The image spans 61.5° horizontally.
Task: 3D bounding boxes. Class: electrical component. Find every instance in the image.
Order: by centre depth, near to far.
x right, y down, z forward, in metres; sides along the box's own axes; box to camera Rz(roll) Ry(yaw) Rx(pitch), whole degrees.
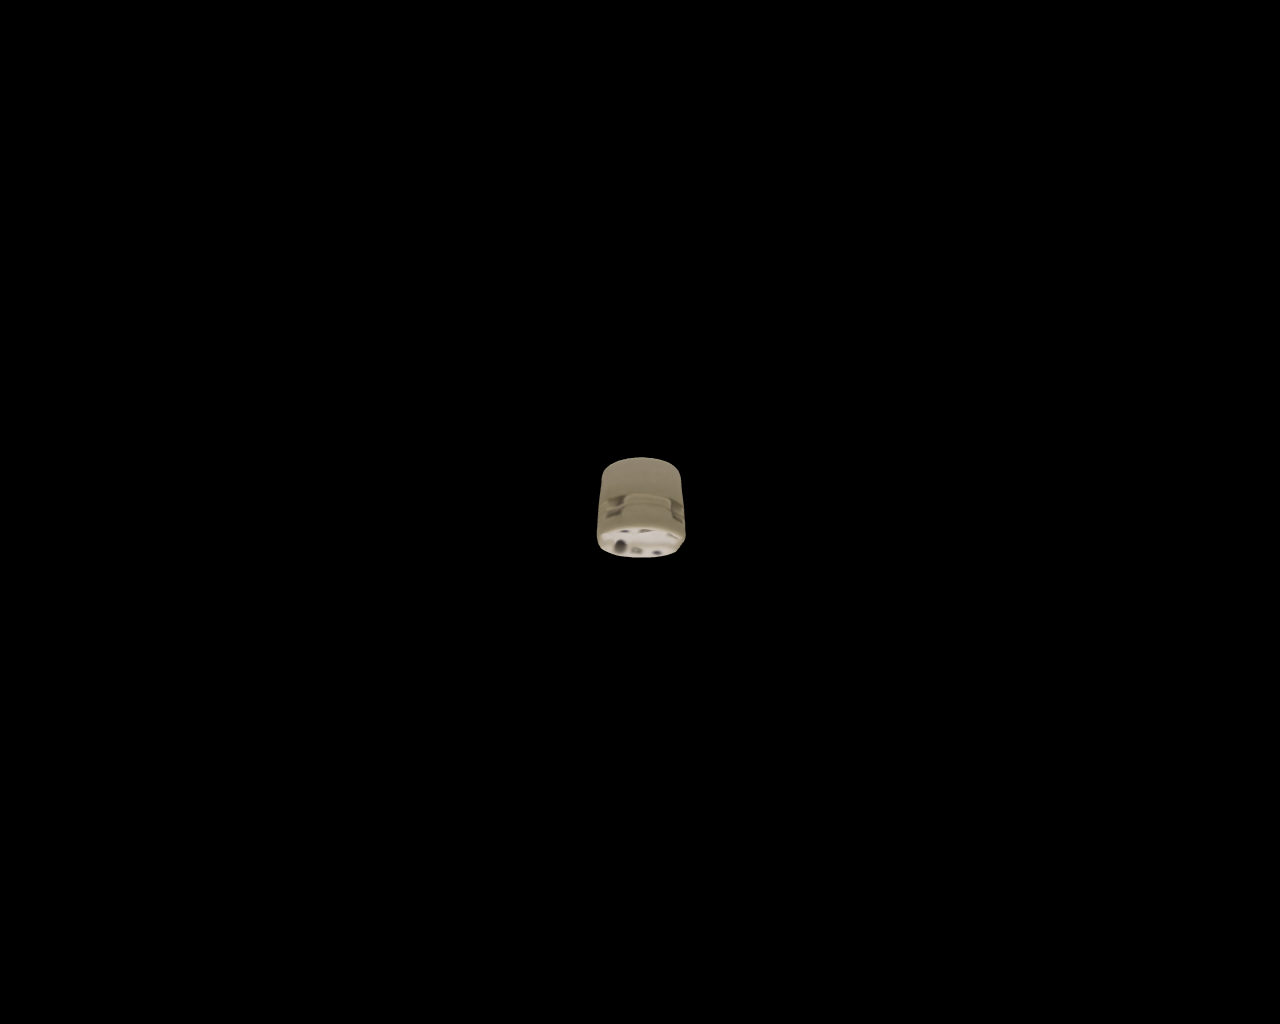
[{"bbox_3d":[0.001,-0.003,0.650,0.055,0.047,0.055,0,-23,0],"label":"electrical component"}]
